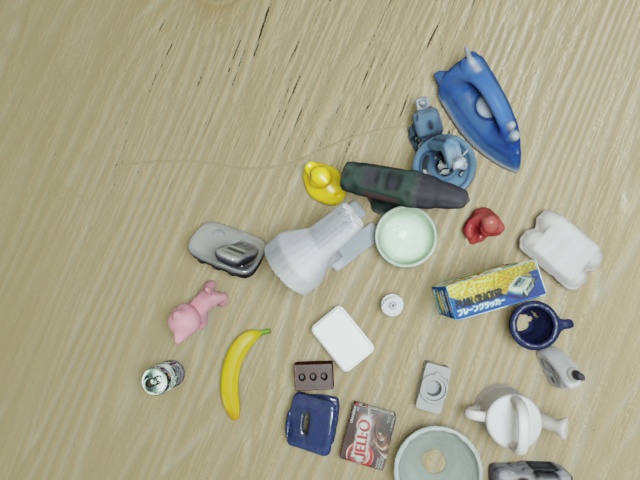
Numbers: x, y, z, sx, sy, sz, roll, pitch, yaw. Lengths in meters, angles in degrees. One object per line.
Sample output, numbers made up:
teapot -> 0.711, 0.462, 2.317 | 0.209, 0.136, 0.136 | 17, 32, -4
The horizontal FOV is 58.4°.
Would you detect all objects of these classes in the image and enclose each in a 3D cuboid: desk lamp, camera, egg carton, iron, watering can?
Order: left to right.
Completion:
desk lamp -> 0.010, 0.004, 1.080 | 0.203, 0.213, 0.118 | -38, 83, 1
iron -> 0.332, -0.255, 1.113 | 0.118, 0.141, 0.258 | -32, 84, 1
watering can -> 0.356, 0.326, 1.039 | 0.173, 0.194, 0.101 | -16, 84, 3
camera -> 0.397, 0.494, 1.069 | 0.143, 0.101, 0.137 | -1, 85, 4
egg carton -> 0.470, 0.018, 1.118 | 0.150, 0.069, 0.107 | 41, 89, 6

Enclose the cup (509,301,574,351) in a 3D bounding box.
cup -> 0.414, 0.160, 1.097 | 0.117, 0.095, 0.092 | -4, 85, 4

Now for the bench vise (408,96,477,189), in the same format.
bench vise -> 0.214, -0.171, 1.076 | 0.121, 0.220, 0.207 | -36, 84, 1

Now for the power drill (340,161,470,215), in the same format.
power drill -> 0.154, -0.090, 1.080 | 0.229, 0.208, 0.076 | 13, 86, 5

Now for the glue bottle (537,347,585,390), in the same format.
glue bottle -> 0.449, 0.240, 1.049 | 0.037, 0.173, 0.078 | -23, 84, 3

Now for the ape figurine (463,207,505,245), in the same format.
ape figurine -> 0.324, -0.029, 1.121 | 0.077, 0.092, 0.076 | 12, 86, 5

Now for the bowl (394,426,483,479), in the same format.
bowl -> 0.223, 0.435, 1.100 | 0.167, 0.075, 0.167 | 0, 85, 4

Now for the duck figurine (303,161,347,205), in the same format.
duck figurine -> 0.008, -0.119, 1.154 | 0.077, 0.086, 0.104 | -44, 84, 0

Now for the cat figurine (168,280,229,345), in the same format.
cat figurine -> -0.251, 0.141, 1.136 | 0.067, 0.118, 0.128 | 39, 89, 7

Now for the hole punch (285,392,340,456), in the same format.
hole punch -> -0.017, 0.357, 1.115 | 0.101, 0.091, 0.109 | 7, 86, 5

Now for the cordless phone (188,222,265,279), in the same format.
cordless phone -> -0.190, 0.016, 1.108 | 0.147, 0.185, 0.094 | 18, 87, 6
